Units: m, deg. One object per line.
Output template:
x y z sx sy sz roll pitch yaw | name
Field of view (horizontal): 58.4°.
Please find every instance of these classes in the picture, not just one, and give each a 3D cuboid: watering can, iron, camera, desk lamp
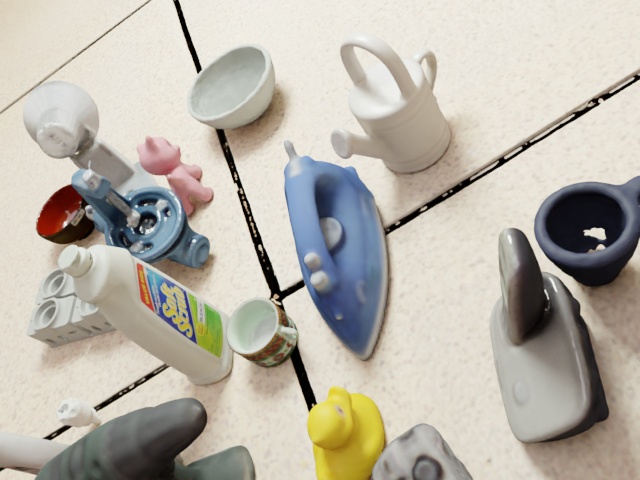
0.083 -0.170 0.705 0.100 0.195 0.173 5 64 33 | watering can
0.006 0.002 0.676 0.118 0.142 0.258 -24 51 16 | iron
0.081 0.254 0.496 0.137 0.101 0.142 -38 49 5 | camera
-0.388 -0.150 0.963 0.118 0.214 0.202 -41 49 2 | desk lamp

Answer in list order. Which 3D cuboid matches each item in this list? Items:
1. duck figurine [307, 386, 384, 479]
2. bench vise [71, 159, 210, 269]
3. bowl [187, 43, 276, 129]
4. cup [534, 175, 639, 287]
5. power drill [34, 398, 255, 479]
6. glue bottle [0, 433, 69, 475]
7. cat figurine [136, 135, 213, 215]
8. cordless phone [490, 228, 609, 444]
0.016 0.199 0.580 0.077 0.086 0.104 2 62 32 | duck figurine
-0.291 -0.028 0.822 0.206 0.220 0.121 -7 58 28 | bench vise
-0.137 -0.245 0.966 0.167 0.075 0.167 -15 54 22 | bowl
0.271 -0.004 0.552 0.118 0.095 0.091 -39 49 4 | cup
-0.160 0.233 0.582 0.229 0.209 0.075 -26 51 15 | power drill
-0.389 0.267 0.721 0.078 0.174 0.037 -16 54 22 | glue bottle
-0.243 -0.116 0.918 0.067 0.118 0.127 -40 49 3 | cat figurine
0.180 0.084 0.489 0.094 0.186 0.147 -19 53 20 | cordless phone
